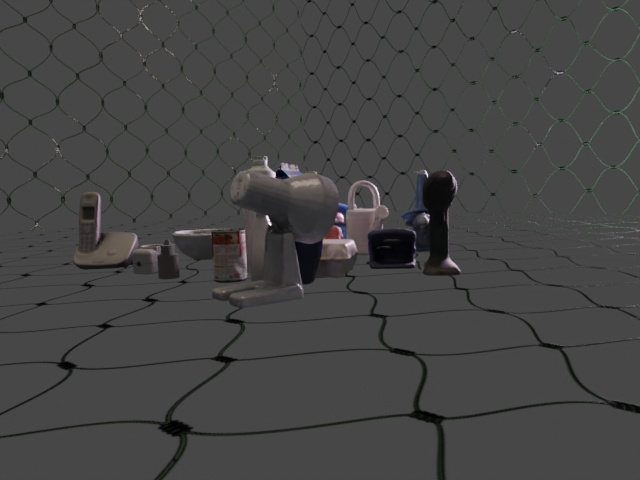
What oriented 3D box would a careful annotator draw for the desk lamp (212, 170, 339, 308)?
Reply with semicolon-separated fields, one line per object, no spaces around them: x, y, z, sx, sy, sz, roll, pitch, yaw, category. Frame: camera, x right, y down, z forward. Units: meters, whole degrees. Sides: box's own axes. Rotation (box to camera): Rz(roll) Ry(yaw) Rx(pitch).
-0.071;-0.009;0.952;0.204;0.213;0.117;-6;7;-39;desk lamp

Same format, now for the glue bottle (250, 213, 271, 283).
-0.105;0.002;1.055;0.037;0.173;0.078;-1;6;7;glue bottle

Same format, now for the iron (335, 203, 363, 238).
0.048;-0.048;1.689;0.258;0.141;0.118;-3;6;-10;iron

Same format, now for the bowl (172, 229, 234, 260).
-0.302;0.013;1.510;0.167;0.075;0.167;-2;6;0;bowl

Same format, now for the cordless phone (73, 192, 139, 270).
-0.513;-0.023;1.369;0.147;0.185;0.094;-1;6;8;cordless phone

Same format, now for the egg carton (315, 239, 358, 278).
0.021;0.037;1.199;0.107;0.069;0.150;0;6;12;egg carton

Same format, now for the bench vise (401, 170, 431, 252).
0.291;-0.082;1.554;0.121;0.220;0.207;-2;6;-7;bench vise

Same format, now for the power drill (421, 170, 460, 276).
0.243;-0.036;1.160;0.075;0.208;0.230;-1;6;6;power drill

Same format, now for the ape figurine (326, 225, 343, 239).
0.036;0.012;1.330;0.077;0.092;0.076;4;8;43;ape figurine

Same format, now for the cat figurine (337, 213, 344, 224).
0.027;-0.050;1.828;0.128;0.118;0.067;-5;7;-32;cat figurine

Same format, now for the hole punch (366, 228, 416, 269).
0.154;0.017;1.253;0.108;0.091;0.101;-1;6;5;hole punch

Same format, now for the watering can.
0.124;-0.061;1.523;0.172;0.194;0.101;4;8;42;watering can

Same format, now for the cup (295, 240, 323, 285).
-0.038;0.036;1.096;0.091;0.095;0.118;-2;6;1;cup

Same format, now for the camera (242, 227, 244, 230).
-0.163;-0.032;1.787;0.136;0.101;0.143;1;6;25;camera
